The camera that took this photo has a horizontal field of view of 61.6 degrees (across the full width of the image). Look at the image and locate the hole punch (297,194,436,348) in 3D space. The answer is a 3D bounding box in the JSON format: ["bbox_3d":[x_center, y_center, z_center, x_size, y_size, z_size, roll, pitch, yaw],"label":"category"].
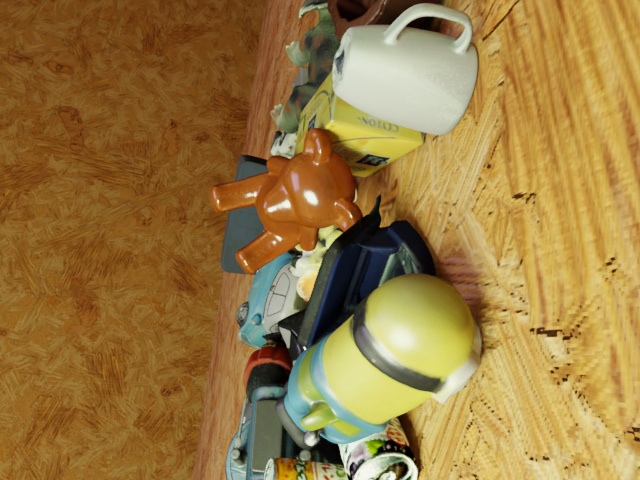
[{"bbox_3d":[0.051,0.045,0.470,0.116,0.092,0.142,-44,-28,-59],"label":"hole punch"}]

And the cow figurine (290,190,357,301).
[{"bbox_3d":[-0.004,-0.002,0.721,0.098,0.068,0.167,157,125,-80],"label":"cow figurine"}]

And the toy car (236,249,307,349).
[{"bbox_3d":[-0.045,0.091,0.788,0.103,0.109,0.161,7,75,54],"label":"toy car"}]

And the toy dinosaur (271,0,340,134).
[{"bbox_3d":[0.011,-0.209,0.731,0.192,0.131,0.404,-165,79,-77],"label":"toy dinosaur"}]

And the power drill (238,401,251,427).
[{"bbox_3d":[-0.119,0.353,0.845,0.207,0.086,0.231,-84,6,-61],"label":"power drill"}]

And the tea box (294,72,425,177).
[{"bbox_3d":[0.037,-0.122,0.578,0.169,0.098,0.068,157,123,-76],"label":"tea box"}]

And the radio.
[{"bbox_3d":[-0.116,-0.043,1.070,0.073,0.131,0.229,-113,35,-67],"label":"radio"}]

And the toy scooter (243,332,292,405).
[{"bbox_3d":[-0.053,0.189,0.732,0.135,0.075,0.183,-86,-11,-50],"label":"toy scooter"}]

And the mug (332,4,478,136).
[{"bbox_3d":[0.069,-0.143,0.444,0.109,0.107,0.081,119,155,-59],"label":"mug"}]

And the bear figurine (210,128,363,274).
[{"bbox_3d":[-0.038,-0.035,0.572,0.120,0.132,0.196,66,169,-5],"label":"bear figurine"}]

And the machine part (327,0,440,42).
[{"bbox_3d":[0.075,-0.277,0.544,0.179,0.056,0.179,-34,49,50],"label":"machine part"}]

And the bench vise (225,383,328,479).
[{"bbox_3d":[-0.044,0.286,0.595,0.240,0.129,0.224,81,177,-59],"label":"bench vise"}]

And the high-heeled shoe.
[{"bbox_3d":[0.010,0.153,0.621,0.249,0.086,0.145,-34,-77,-85],"label":"high-heeled shoe"}]

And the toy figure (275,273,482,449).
[{"bbox_3d":[0.033,0.093,0.384,0.180,0.089,0.082,-36,42,35],"label":"toy figure"}]

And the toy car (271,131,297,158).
[{"bbox_3d":[-0.045,-0.173,0.995,0.202,0.073,0.056,-158,79,-76],"label":"toy car"}]
